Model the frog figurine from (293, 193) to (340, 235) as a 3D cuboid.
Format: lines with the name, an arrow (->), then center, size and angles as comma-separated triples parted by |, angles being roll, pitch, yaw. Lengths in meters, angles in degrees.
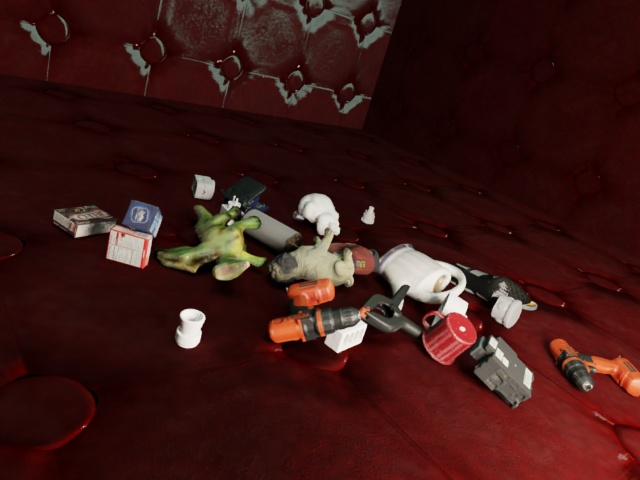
frog figurine -> 0.005, -0.083, 1.653 | 0.136, 0.123, 0.161 | 27, 0, -34

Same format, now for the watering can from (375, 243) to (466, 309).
watering can -> 0.236, 0.107, 1.374 | 0.350, 0.102, 0.227 | -15, 35, -39

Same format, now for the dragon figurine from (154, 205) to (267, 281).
dragon figurine -> -0.285, 0.002, 1.256 | 0.245, 0.120, 0.413 | -16, 28, -42
